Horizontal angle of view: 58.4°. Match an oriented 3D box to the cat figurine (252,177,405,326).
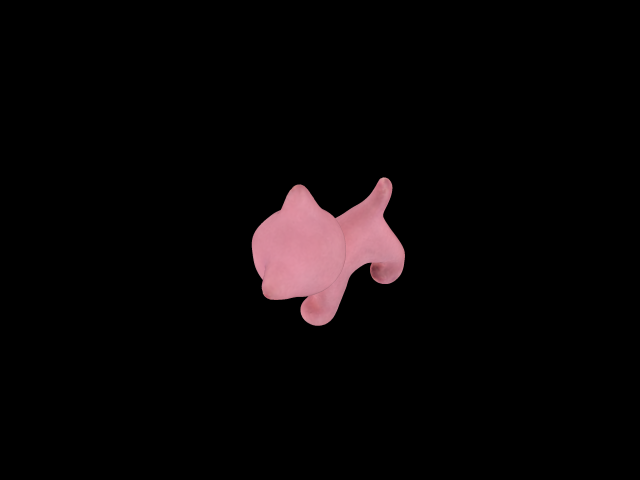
[{"bbox_3d":[0.004,0.001,0.400,0.128,0.118,0.067,-33,62,-20],"label":"cat figurine"}]
